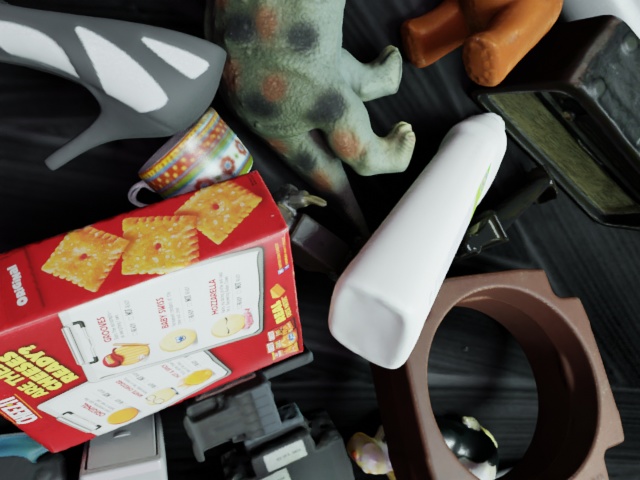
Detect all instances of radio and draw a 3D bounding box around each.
[{"bbox_3d":[0.262,-0.094,0.491,0.229,0.131,0.073,35,87,-22],"label":"radio"}]

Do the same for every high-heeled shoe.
[{"bbox_3d":[-0.182,-0.160,0.342,0.145,0.086,0.248,-38,103,0],"label":"high-heeled shoe"}]

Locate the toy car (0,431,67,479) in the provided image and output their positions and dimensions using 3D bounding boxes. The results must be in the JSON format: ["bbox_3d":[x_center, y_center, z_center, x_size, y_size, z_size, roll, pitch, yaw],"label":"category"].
[{"bbox_3d":[-0.244,0.239,0.411,0.109,0.162,0.102,-9,149,-24],"label":"toy car"}]

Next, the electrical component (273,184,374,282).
[{"bbox_3d":[-0.002,-0.002,0.456,0.102,0.078,0.045,33,75,-15],"label":"electrical component"}]

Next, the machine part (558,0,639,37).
[{"bbox_3d":[0.246,-0.232,0.486,0.243,0.079,0.079,42,87,-23],"label":"machine part"}]

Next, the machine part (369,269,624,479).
[{"bbox_3d":[0.155,0.134,0.490,0.201,0.087,0.201,-5,74,-21],"label":"machine part"}]

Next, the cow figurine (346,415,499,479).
[{"bbox_3d":[0.110,0.212,0.544,0.167,0.068,0.098,31,86,-25],"label":"cow figurine"}]

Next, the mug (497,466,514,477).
[{"bbox_3d":[0.216,0.298,0.599,0.107,0.081,0.109,5,133,-12],"label":"mug"}]

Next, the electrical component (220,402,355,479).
[{"bbox_3d":[-0.027,0.225,0.508,0.115,0.058,0.134,-19,107,-15],"label":"electrical component"}]

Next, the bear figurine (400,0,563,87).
[{"bbox_3d":[0.121,-0.236,0.398,0.132,0.120,0.195,-38,133,-11],"label":"bear figurine"}]

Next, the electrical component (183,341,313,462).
[{"bbox_3d":[-0.061,0.132,0.468,0.119,0.075,0.047,-20,108,-17],"label":"electrical component"}]

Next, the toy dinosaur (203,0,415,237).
[{"bbox_3d":[-0.021,-0.163,0.398,0.192,0.131,0.404,2,111,-2],"label":"toy dinosaur"}]

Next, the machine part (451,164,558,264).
[{"bbox_3d":[0.174,-0.021,0.515,0.139,0.084,0.039,-35,80,-20],"label":"machine part"}]
